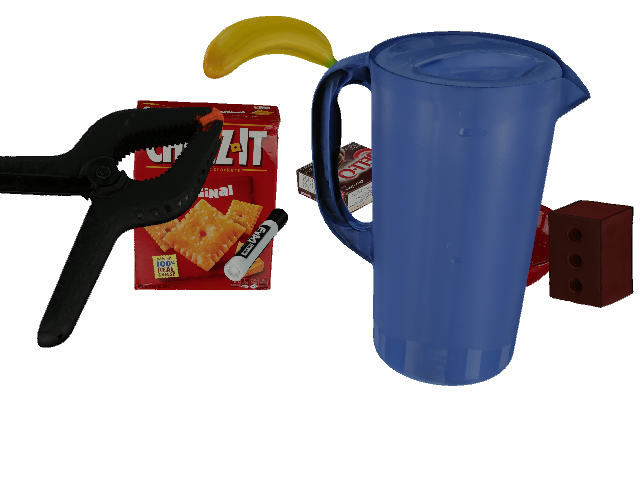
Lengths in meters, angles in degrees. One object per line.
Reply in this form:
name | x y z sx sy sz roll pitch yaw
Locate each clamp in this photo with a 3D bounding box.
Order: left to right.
clamp | -0.148 -0.027 0.737 0.209 0.165 0.036 -26 -23 -23

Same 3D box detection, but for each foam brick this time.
foam brick | 0.226 0.010 0.892 0.051 0.078 0.053 -20 21 -41

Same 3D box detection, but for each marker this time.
marker | -0.058 0.001 1.000 0.020 0.020 0.121 0 27 22

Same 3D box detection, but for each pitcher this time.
pitcher | 0.086 -0.023 0.771 0.144 0.243 0.149 -16 31 -31

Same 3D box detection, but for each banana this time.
banana | -0.049 -0.191 1.046 0.197 0.070 0.037 -11 -34 -46

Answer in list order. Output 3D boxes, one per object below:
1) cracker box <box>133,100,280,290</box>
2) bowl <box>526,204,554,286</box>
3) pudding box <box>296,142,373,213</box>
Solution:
cracker box | -0.134 -0.049 1.240 0.164 0.214 0.072 1 22 -7
bowl | 0.181 0.010 1.128 0.162 0.055 0.162 0 31 0
pudding box | 0.039 -0.081 1.370 0.090 0.039 0.113 25 43 37
